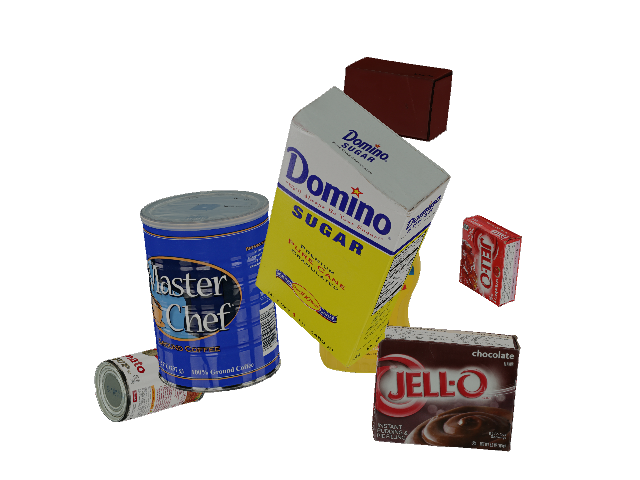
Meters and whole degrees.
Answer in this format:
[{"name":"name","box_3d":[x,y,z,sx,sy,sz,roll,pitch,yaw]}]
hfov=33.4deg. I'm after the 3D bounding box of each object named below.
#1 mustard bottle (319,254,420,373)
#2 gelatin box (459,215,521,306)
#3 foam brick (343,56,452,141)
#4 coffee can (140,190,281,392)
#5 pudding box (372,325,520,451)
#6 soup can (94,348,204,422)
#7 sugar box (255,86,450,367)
[{"name":"mustard bottle","box_3d":[0.054,0.040,1.106,0.096,0.192,0.058,3,16,-8]},{"name":"gelatin box","box_3d":[0.201,0.023,1.274,0.030,0.089,0.073,-17,32,-30]},{"name":"foam brick","box_3d":[0.062,-0.116,0.874,0.078,0.051,0.052,13,22,21]},{"name":"coffee can","box_3d":[-0.088,0.039,0.868,0.103,0.140,0.103,-4,16,1]},{"name":"pudding box","box_3d":[0.100,0.118,0.859,0.113,0.090,0.039,3,18,3]},{"name":"soup can","box_3d":[-0.183,0.152,1.149,0.102,0.068,0.069,-10,6,-41]},{"name":"sugar box","box_3d":[0.013,-0.002,0.670,0.048,0.093,0.176,-39,-21,-30]}]
